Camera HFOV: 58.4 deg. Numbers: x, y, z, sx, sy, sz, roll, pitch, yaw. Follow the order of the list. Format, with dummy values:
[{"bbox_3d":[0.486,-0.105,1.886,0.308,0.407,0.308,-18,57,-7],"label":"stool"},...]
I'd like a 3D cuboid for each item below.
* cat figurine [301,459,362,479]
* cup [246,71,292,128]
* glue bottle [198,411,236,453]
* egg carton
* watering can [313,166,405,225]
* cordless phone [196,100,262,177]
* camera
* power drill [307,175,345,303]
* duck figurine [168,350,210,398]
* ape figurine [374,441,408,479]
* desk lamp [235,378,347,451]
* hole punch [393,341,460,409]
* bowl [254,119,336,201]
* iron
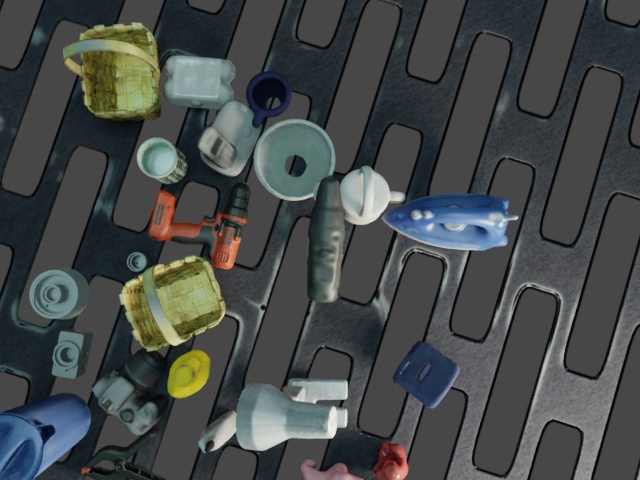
[{"bbox_3d":[0.021,0.484,1.123,0.128,0.117,0.067,3,86,0],"label":"cat figurine"},{"bbox_3d":[-0.107,-0.277,1.182,0.091,0.095,0.118,22,87,2],"label":"cup"},{"bbox_3d":[-0.201,0.379,1.101,0.078,0.173,0.037,-34,87,-2],"label":"glue bottle"},{"bbox_3d":[-0.251,-0.328,1.197,0.150,0.069,0.107,4,86,0],"label":"egg carton"},{"bbox_3d":[0.077,-0.086,1.120,0.173,0.194,0.101,-20,86,-1],"label":"watering can"},{"bbox_3d":[-0.185,-0.212,1.132,0.094,0.185,0.148,23,87,2],"label":"cordless phone"},{"bbox_3d":[-0.362,0.294,1.142,0.143,0.101,0.137,41,87,2],"label":"camera"},{"bbox_3d":[0.010,0.004,1.107,0.075,0.208,0.230,2,86,0],"label":"power drill"},{"bbox_3d":[-0.270,0.274,1.151,0.077,0.086,0.104,37,87,2],"label":"duck figurine"},{"bbox_3d":[0.142,0.452,1.138,0.078,0.092,0.076,-35,87,-2],"label":"ape figurine"},{"bbox_3d":[-0.045,0.324,1.084,0.203,0.213,0.118,0,86,0],"label":"desk lamp"},{"bbox_3d":[0.210,0.269,1.150,0.101,0.091,0.109,35,87,2],"label":"hole punch"},{"bbox_3d":[-0.051,-0.161,1.184,0.167,0.074,0.167,0,86,0],"label":"bowl"},{"bbox_3d":[0.259,-0.043,1.144,0.258,0.141,0.119,2,86,0],"label":"iron"}]
